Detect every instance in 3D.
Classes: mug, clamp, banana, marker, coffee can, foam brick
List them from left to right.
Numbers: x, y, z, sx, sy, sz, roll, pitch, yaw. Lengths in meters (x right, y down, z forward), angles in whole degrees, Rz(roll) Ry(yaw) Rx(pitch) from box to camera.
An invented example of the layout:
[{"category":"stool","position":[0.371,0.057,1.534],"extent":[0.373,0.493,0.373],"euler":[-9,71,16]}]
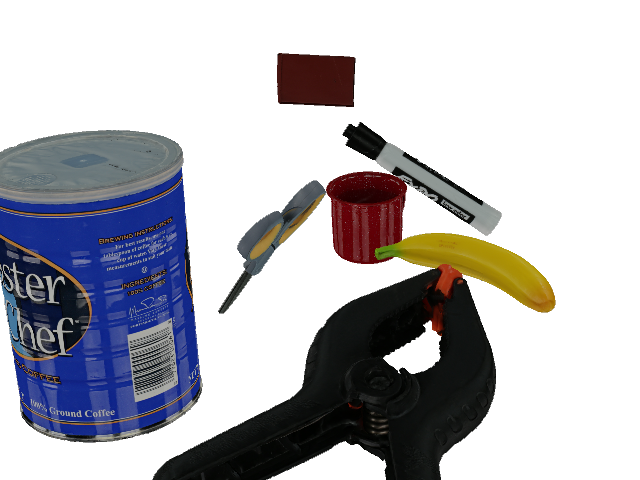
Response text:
[{"category":"coffee can","position":[-0.120,0.022,0.576],"extent":[0.103,0.140,0.103],"euler":[-2,22,1]},{"category":"foam brick","position":[-0.005,-0.165,1.101],"extent":[0.078,0.051,0.053],"euler":[2,11,-5]},{"category":"mug","position":[0.062,-0.030,1.254],"extent":[0.093,0.081,0.117],"euler":[17,33,33]},{"category":"clamp","position":[0.029,0.075,0.424],"extent":[0.120,0.039,0.171],"euler":[30,51,21]},{"category":"marker","position":[0.068,-0.043,0.726],"extent":[0.121,0.020,0.020],"euler":[33,-2,-2]},{"category":"banana","position":[0.150,0.027,1.029],"extent":[0.198,0.037,0.069],"euler":[15,43,38]}]

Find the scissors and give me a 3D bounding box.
[{"category":"scissors","position":[-0.063,0.021,0.919],"extent":[0.202,0.016,0.096],"euler":[-49,-11,35]}]
